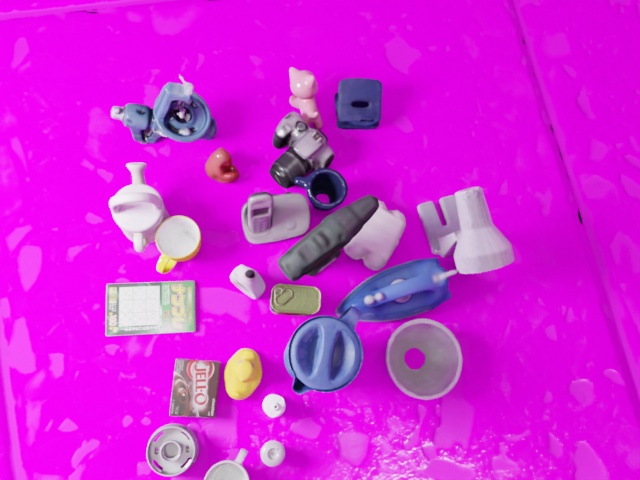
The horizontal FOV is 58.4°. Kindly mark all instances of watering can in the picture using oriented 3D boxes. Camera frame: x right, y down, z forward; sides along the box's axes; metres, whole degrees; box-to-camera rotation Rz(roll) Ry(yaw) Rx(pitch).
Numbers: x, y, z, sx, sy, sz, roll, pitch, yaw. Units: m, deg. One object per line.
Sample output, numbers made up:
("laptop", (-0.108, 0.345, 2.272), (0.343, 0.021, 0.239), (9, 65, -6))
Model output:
("watering can", (-0.363, -0.067, 1.137), (0.101, 0.194, 0.173), (-25, 82, -14))

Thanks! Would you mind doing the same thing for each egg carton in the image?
("egg carton", (0.123, -0.011, 1.269), (0.107, 0.069, 0.150), (29, 74, -2))

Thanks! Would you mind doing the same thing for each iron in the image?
("iron", (0.163, 0.111, 1.210), (0.258, 0.141, 0.118), (-17, 80, -13))

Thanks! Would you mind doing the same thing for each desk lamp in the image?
("desk lamp", (0.308, -0.019, 1.226), (0.118, 0.213, 0.203), (-17, 80, -12))

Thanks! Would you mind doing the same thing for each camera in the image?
("camera", (-0.057, -0.192, 1.265), (0.143, 0.100, 0.137), (44, 74, 2))

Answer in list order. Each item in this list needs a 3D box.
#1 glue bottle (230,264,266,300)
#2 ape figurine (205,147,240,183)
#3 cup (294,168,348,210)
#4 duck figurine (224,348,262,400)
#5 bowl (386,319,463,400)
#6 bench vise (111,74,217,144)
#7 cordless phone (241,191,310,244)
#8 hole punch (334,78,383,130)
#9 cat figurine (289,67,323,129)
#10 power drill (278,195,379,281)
("glue bottle", (-0.144, 0.078, 1.151), (0.078, 0.173, 0.037), (35, 74, 0))
("ape figurine", (-0.211, -0.167, 1.238), (0.076, 0.092, 0.078), (-1, 77, -9))
("cup", (-0.004, -0.104, 1.256), (0.118, 0.095, 0.092), (15, 75, -5))
("duck figurine", (-0.154, 0.269, 1.151), (0.077, 0.086, 0.104), (17, 75, -5))
("bowl", (0.213, 0.254, 1.220), (0.167, 0.074, 0.167), (2, 77, -9))
("bench vise", (-0.319, -0.256, 1.174), (0.207, 0.219, 0.121), (-17, 80, -12))
("cordless phone", (-0.089, -0.060, 1.185), (0.148, 0.185, 0.094), (-14, 80, -12))
("hole punch", (0.092, -0.313, 1.322), (0.109, 0.091, 0.101), (-2, 77, -10))
("cat figurine", (-0.030, -0.324, 1.291), (0.067, 0.117, 0.128), (-17, 80, -12))
("power drill", (0.011, 0.004, 1.175), (0.230, 0.208, 0.075), (-39, 85, -15))
